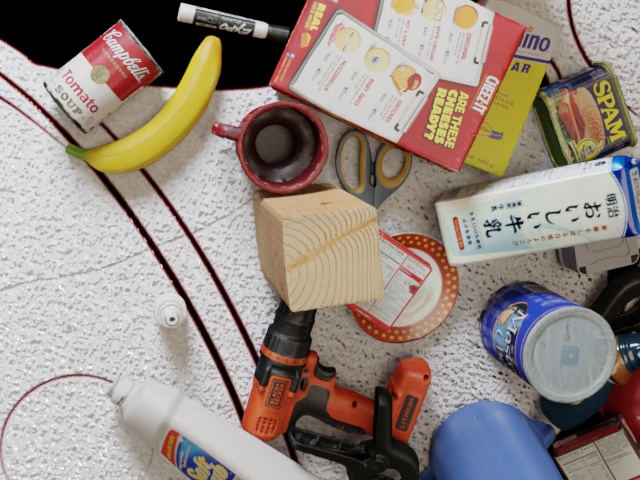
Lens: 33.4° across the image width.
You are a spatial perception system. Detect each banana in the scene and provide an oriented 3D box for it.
[{"bbox_3d":[-0.166,-0.127,1.102,0.198,0.037,0.069,-38,105,-3],"label":"banana"}]

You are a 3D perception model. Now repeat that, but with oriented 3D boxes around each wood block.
[{"bbox_3d":[-0.007,0.001,1.067,0.090,0.206,0.090,-7,100,-9],"label":"wood block"}]

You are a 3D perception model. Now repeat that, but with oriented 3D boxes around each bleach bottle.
[{"bbox_3d":[-0.122,0.229,1.150,0.250,0.068,0.103,35,136,-8],"label":"bleach bottle"}]

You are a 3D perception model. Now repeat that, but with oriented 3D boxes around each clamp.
[{"bbox_3d":[0.062,0.224,1.144,0.120,0.039,0.171,-33,125,25],"label":"clamp"},{"bbox_3d":[0.397,0.059,1.230,0.210,0.036,0.164,-39,127,7],"label":"clamp"}]

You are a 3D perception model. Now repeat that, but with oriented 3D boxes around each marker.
[{"bbox_3d":[-0.087,-0.224,1.110,0.121,0.020,0.020,10,97,-13],"label":"marker"}]

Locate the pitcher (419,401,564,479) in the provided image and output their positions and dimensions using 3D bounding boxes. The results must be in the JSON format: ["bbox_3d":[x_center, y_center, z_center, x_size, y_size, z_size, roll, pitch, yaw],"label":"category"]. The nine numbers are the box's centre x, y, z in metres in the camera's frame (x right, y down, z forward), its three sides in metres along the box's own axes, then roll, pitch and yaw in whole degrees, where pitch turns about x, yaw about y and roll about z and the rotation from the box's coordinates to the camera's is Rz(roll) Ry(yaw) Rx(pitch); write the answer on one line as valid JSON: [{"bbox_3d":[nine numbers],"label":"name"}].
[{"bbox_3d":[0.195,0.285,1.135,0.145,0.243,0.149,21,103,-12],"label":"pitcher"}]

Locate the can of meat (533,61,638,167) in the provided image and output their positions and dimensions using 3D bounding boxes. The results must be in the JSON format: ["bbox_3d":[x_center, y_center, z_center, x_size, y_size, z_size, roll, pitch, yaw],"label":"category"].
[{"bbox_3d":[0.290,-0.135,1.179,0.084,0.057,0.102,-23,103,-4],"label":"can of meat"}]

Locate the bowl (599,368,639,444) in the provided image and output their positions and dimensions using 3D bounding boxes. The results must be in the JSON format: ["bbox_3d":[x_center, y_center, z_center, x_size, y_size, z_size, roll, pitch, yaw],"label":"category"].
[{"bbox_3d":[0.411,0.181,1.256,0.162,0.055,0.162,-2,100,-10],"label":"bowl"}]

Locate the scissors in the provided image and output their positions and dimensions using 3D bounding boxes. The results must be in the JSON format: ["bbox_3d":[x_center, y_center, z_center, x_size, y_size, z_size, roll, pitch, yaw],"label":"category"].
[{"bbox_3d":[0.065,-0.027,1.174,0.096,0.016,0.202,-15,108,-13],"label":"scissors"}]

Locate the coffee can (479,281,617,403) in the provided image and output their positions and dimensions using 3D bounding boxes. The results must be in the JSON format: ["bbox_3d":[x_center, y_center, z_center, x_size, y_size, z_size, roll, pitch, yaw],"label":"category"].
[{"bbox_3d":[0.246,0.108,1.167,0.102,0.140,0.103,-2,100,-11],"label":"coffee can"}]

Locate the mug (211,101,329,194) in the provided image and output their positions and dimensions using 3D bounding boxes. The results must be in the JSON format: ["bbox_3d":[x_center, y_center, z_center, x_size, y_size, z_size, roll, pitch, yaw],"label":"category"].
[{"bbox_3d":[-0.055,-0.101,1.104,0.117,0.081,0.093,11,97,-13],"label":"mug"}]

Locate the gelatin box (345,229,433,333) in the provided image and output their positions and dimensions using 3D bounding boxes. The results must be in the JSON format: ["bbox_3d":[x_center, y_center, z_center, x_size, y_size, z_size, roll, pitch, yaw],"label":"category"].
[{"bbox_3d":[0.066,0.043,1.148,0.073,0.030,0.089,34,95,-19],"label":"gelatin box"}]

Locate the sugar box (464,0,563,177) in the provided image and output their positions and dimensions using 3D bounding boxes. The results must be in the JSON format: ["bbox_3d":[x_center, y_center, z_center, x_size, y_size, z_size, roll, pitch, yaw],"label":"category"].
[{"bbox_3d":[0.186,-0.167,1.159,0.093,0.048,0.176,20,96,-13],"label":"sugar box"}]

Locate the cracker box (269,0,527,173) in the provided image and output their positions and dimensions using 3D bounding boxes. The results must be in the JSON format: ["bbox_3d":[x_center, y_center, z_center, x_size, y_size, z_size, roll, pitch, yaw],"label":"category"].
[{"bbox_3d":[0.078,-0.186,1.099,0.213,0.072,0.164,25,95,1],"label":"cracker box"}]

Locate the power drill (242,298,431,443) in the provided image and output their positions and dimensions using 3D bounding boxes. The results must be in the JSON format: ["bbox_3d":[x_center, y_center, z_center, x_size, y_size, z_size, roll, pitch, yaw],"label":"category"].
[{"bbox_3d":[0.022,0.147,1.165,0.187,0.057,0.184,14,108,-11],"label":"power drill"}]

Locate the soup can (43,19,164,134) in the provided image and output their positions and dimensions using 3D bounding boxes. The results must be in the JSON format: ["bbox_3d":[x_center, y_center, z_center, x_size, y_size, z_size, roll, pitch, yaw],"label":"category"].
[{"bbox_3d":[-0.217,-0.163,1.071,0.102,0.068,0.068,-39,104,-2],"label":"soup can"}]

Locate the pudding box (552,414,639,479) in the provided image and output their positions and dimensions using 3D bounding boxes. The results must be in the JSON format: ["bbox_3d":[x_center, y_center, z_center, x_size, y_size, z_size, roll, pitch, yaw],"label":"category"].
[{"bbox_3d":[0.338,0.271,1.251,0.090,0.039,0.113,-28,103,20],"label":"pudding box"}]
